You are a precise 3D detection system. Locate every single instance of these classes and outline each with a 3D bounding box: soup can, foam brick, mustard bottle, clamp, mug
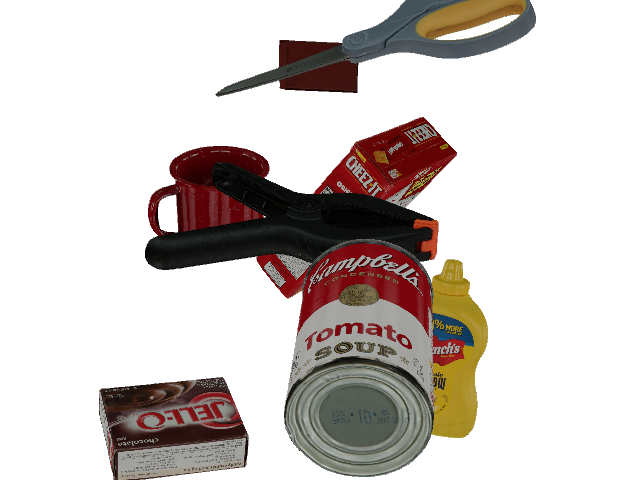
[{"bbox_3d":[0.020,0.054,0.509,0.068,0.068,0.102,0,31,5],"label":"soup can"},{"bbox_3d":[-0.002,-0.182,1.118,0.078,0.051,0.053,1,11,-10],"label":"foam brick"},{"bbox_3d":[0.133,0.115,1.171,0.096,0.192,0.058,12,14,22],"label":"mustard bottle"},{"bbox_3d":[-0.014,-0.017,0.825,0.210,0.036,0.164,4,28,6],"label":"clamp"},{"bbox_3d":[-0.105,-0.031,1.004,0.117,0.081,0.093,-14,33,-25],"label":"mug"}]

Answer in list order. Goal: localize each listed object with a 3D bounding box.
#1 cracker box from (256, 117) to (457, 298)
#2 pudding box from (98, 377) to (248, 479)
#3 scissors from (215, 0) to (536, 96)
[{"bbox_3d":[0.040,-0.041,1.256,0.214,0.072,0.163,-48,-12,35],"label":"cracker box"},{"bbox_3d":[-0.125,0.158,0.898,0.113,0.039,0.090,-5,26,-17],"label":"pudding box"},{"bbox_3d":[0.035,-0.136,0.671,0.202,0.096,0.016,-5,-43,22],"label":"scissors"}]
